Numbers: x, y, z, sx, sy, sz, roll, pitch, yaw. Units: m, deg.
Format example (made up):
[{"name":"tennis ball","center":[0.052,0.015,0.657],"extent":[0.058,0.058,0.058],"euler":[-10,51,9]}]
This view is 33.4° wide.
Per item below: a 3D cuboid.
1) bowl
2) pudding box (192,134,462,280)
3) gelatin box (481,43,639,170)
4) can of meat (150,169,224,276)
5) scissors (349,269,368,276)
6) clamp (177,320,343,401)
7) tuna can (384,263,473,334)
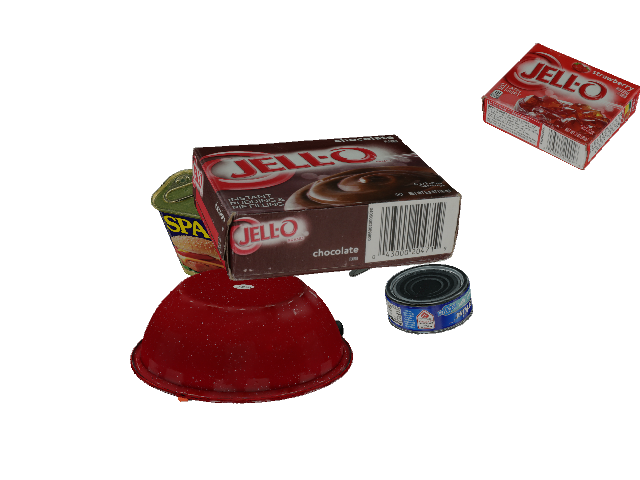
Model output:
[{"name":"bowl","center":[-0.056,0.059,0.766],"extent":[0.162,0.055,0.162],"euler":[1,16,0]},{"name":"pudding box","center":[0.000,-0.019,0.521],"extent":[0.113,0.039,0.090],"euler":[-3,26,-16]},{"name":"gelatin box","center":[0.174,-0.100,0.777],"extent":[0.089,0.030,0.073],"euler":[31,60,27]},{"name":"can of meat","center":[-0.091,-0.010,0.954],"extent":[0.102,0.084,0.057],"euler":[11,46,30]},{"name":"scissors","center":[0.068,0.000,1.240],"extent":[0.096,0.016,0.201],"euler":[37,31,31]},{"name":"clamp","center":[-0.080,0.115,1.152],"extent":[0.165,0.036,0.209],"euler":[13,28,19]},{"name":"tuna can","center":[0.107,0.057,1.059],"extent":[0.086,0.034,0.086],"euler":[-8,25,4]}]
